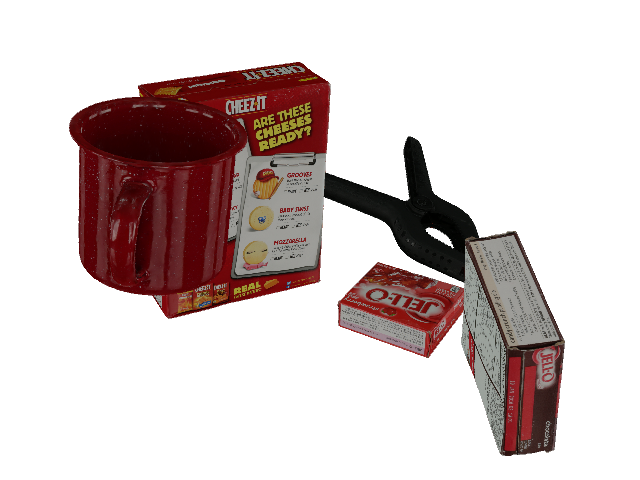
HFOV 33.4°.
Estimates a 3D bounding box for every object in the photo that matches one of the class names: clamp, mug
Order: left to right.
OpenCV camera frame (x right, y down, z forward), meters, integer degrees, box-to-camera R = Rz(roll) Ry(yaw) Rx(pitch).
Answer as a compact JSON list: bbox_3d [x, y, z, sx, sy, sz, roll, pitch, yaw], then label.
[{"bbox_3d":[-0.090,-0.018,0.568,0.093,0.081,0.117,8,28,0],"label":"mug"},{"bbox_3d":[0.093,-0.029,1.154,0.164,0.036,0.210,-16,52,-30],"label":"clamp"}]

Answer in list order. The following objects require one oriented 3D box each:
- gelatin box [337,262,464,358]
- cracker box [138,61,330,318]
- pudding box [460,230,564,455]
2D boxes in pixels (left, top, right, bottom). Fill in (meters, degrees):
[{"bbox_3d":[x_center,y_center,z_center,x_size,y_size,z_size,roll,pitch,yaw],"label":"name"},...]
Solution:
[{"bbox_3d":[0.070,0.057,0.918,0.089,0.030,0.073,17,36,26],"label":"gelatin box"},{"bbox_3d":[-0.081,-0.048,0.995,0.164,0.214,0.072,-13,33,-25],"label":"cracker box"},{"bbox_3d":[0.118,0.062,0.665,0.039,0.090,0.113,-7,36,-5],"label":"pudding box"}]
